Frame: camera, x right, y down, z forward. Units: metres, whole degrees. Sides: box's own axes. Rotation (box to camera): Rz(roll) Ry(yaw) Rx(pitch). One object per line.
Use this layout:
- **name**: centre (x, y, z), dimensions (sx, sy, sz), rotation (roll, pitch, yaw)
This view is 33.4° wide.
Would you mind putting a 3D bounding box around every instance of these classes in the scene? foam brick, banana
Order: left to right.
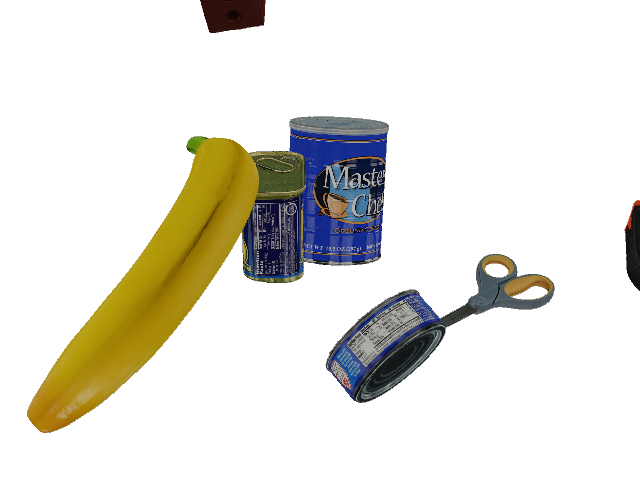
- **banana**: centre (-0.075, 0.011, 0.530), dimensions (0.037, 0.197, 0.070), rotation (42, -40, -19)
- **foam brick**: centre (-0.082, -0.233, 0.956), dimensions (0.053, 0.051, 0.078), rotation (-8, -41, 6)

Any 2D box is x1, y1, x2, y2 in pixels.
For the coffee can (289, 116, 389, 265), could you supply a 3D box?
- **coffee can**: centre (0.016, -0.054, 1.113), dimensions (0.103, 0.140, 0.103), rotation (2, 13, -1)

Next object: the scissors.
- **scissors**: centre (0.164, 0.056, 1.152), dimensions (0.201, 0.016, 0.096), rotation (-9, 40, -29)

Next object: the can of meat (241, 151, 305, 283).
- **can of meat**: centre (-0.041, -0.021, 0.916), dimensions (0.057, 0.084, 0.102), rotation (-1, 24, -1)

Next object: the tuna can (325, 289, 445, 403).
- **tuna can**: centre (0.047, 0.076, 0.757), dimensions (0.086, 0.034, 0.086), rotation (-34, -22, -16)

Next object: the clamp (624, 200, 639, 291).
- **clamp**: centre (0.266, 0.036, 0.699), dimensions (0.120, 0.039, 0.171), rotation (-2, 45, -19)
